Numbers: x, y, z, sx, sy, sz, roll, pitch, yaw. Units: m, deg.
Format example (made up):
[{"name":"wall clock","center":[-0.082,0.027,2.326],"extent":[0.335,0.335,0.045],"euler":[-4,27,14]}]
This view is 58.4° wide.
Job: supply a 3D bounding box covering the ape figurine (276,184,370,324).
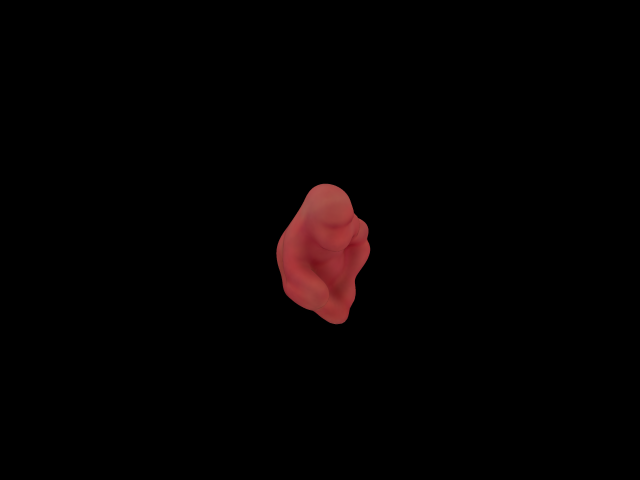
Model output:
[{"name":"ape figurine","center":[0.004,0.001,0.400],"extent":[0.078,0.092,0.076],"euler":[-29,54,-24]}]
